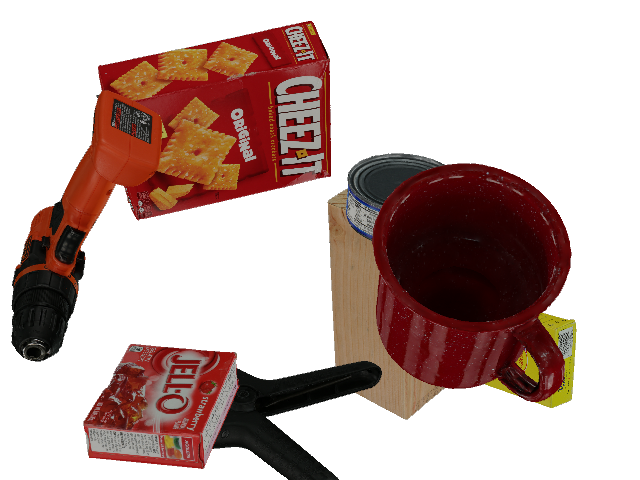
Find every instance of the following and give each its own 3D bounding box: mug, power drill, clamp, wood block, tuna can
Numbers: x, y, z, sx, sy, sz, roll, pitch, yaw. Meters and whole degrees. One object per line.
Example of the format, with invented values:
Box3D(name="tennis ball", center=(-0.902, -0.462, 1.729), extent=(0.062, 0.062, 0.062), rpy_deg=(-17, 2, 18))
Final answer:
Box3D(name="mug", center=(0.077, 0.031, 0.528), extent=(0.093, 0.117, 0.081), rpy_deg=(-32, -26, -19))
Box3D(name="power drill", center=(-0.196, -0.015, 0.867), extent=(0.057, 0.188, 0.184), rpy_deg=(24, 28, -24))
Box3D(name="clamp", center=(-0.055, 0.135, 0.877), extent=(0.210, 0.036, 0.164), rpy_deg=(11, 31, 17))
Box3D(name="wood block", center=(0.071, 0.048, 0.988), extent=(0.091, 0.206, 0.090), rpy_deg=(24, 41, 36))
Box3D(name="tuna can", center=(0.062, -0.030, 0.791), extent=(0.086, 0.034, 0.086), rpy_deg=(3, 33, -2))

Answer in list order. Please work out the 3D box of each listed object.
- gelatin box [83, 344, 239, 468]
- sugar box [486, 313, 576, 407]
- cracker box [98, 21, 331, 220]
Box3D(name="gelatin box", center=(-0.096, 0.100, 0.663), extent=(0.073, 0.030, 0.089), rpy_deg=(4, 29, 10))
Box3D(name="sugar box", center=(0.200, 0.117, 1.197), extent=(0.048, 0.093, 0.177), rpy_deg=(-12, 18, -44))
Box3D(name="cracker box", center=(-0.098, -0.114, 1.060), extent=(0.213, 0.072, 0.164), rpy_deg=(-13, -39, -9))
